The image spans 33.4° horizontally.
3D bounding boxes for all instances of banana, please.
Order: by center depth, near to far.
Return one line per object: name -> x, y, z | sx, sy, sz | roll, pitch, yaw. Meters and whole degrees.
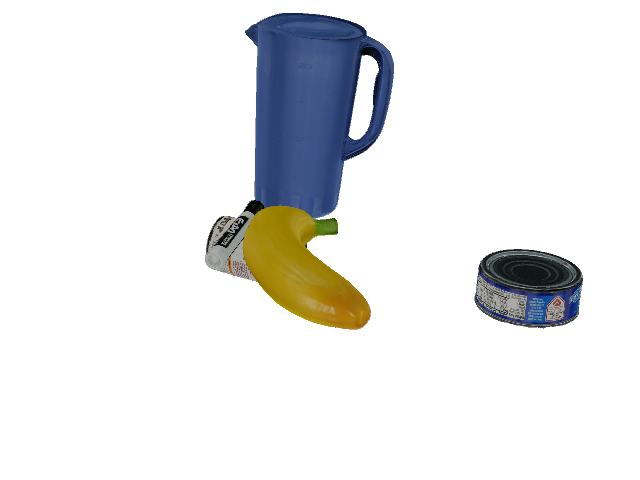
banana -> -0.014, 0.009, 0.672 | 0.069, 0.037, 0.198 | -4, 18, -4

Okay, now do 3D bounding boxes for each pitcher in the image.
pitcher -> -0.010, -0.152, 1.324 | 0.144, 0.243, 0.149 | -9, 28, -29

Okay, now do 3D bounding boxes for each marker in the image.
marker -> -0.080, -0.008, 1.027 | 0.020, 0.020, 0.121 | 0, 26, 19

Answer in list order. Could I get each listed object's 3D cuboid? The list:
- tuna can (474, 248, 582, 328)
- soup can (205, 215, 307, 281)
tuna can -> 0.171, 0.038, 0.876 | 0.086, 0.034, 0.086 | 2, 22, -1
soup can -> -0.075, 0.013, 1.262 | 0.102, 0.068, 0.068 | 14, 5, 20
